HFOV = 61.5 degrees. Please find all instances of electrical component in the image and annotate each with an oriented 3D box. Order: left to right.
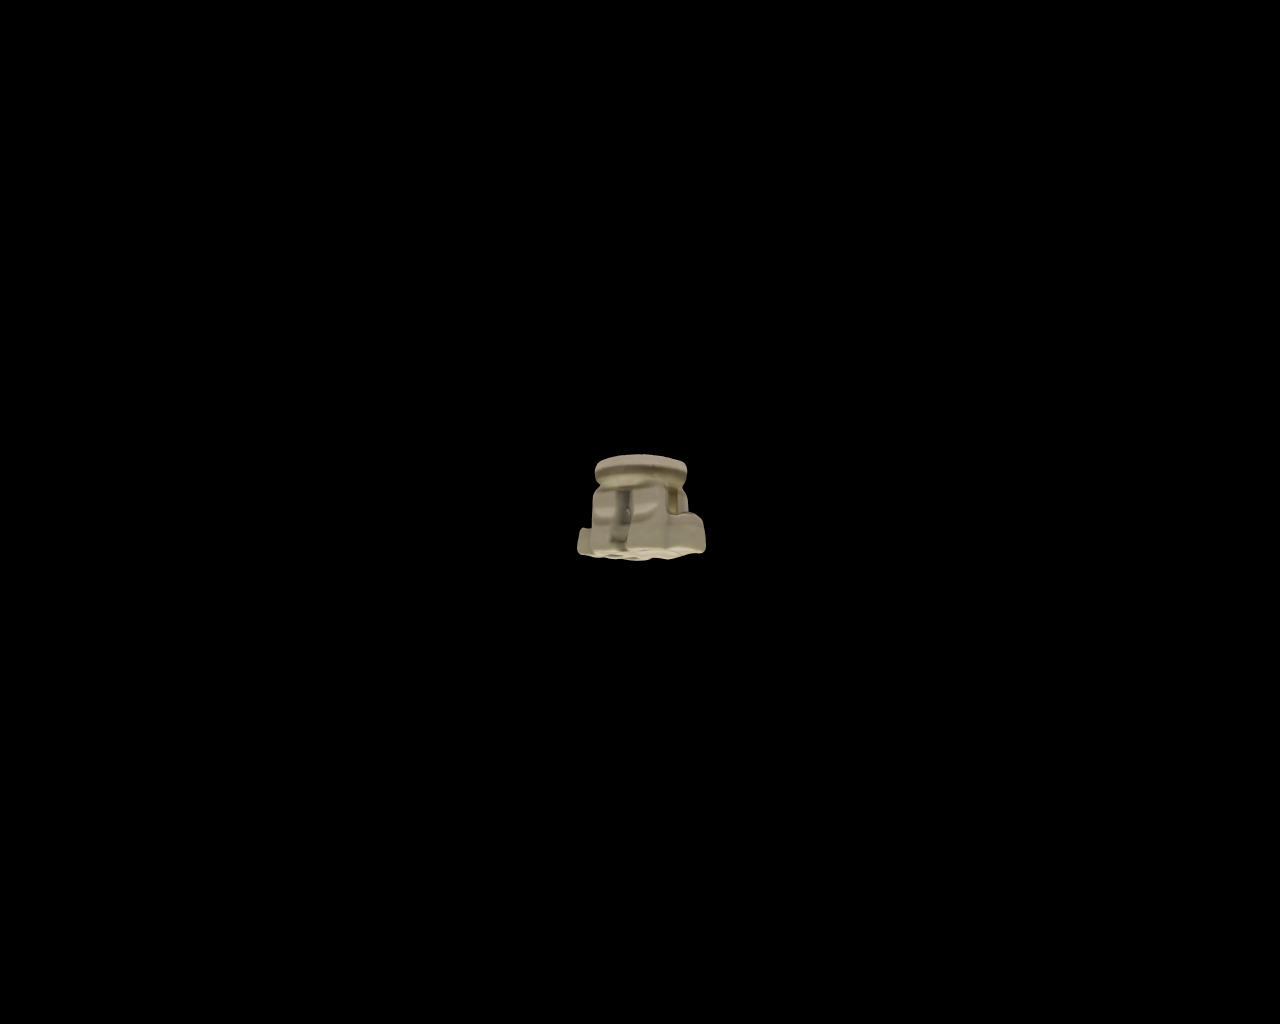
[{"bbox_3d":[0.001,-0.003,0.650,0.078,0.057,0.058,-5,-11,28],"label":"electrical component"}]
